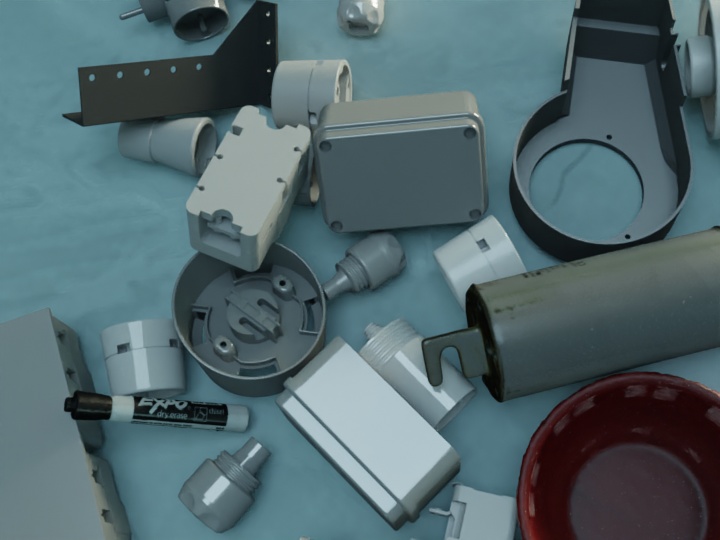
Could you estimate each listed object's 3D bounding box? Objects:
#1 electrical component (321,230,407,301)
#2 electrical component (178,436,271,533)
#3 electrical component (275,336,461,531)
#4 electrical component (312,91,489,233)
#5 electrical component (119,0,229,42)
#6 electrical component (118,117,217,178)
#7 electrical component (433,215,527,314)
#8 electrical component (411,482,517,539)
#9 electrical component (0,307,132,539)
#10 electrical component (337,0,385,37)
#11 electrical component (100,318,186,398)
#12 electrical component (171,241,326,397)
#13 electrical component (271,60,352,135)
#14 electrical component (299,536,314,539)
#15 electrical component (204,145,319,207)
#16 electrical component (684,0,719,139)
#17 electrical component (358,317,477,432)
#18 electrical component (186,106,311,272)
[{"bbox_3d":[0.000,0.000,0.738,0.061,0.035,0.035,-33,72,-15],"label":"electrical component"},{"bbox_3d":[-0.085,0.138,0.705,0.043,0.043,0.062,39,79,15],"label":"electrical component"},{"bbox_3d":[0.005,0.106,0.687,0.057,0.078,0.113,-43,74,-10],"label":"electrical component"},{"bbox_3d":[0.028,-0.072,0.730,0.113,0.078,0.057,-5,29,5],"label":"electrical component"},{"bbox_3d":[-0.148,-0.212,0.817,0.079,0.044,0.077,-19,72,0],"label":"electrical component"},{"bbox_3d":[-0.142,-0.094,0.783,0.065,0.044,0.044,11,75,14],"label":"electrical component"},{"bbox_3d":[0.081,-0.002,0.724,0.047,0.055,0.055,-29,72,1],"label":"electrical component"},{"bbox_3d":[0.075,0.170,0.678,0.081,0.042,0.063,12,73,9],"label":"electrical component"},{"bbox_3d":[-0.224,0.134,0.712,0.105,0.060,0.186,-19,72,0],"label":"electrical component"},{"bbox_3d":[0.002,-0.208,0.805,0.035,0.035,0.061,4,71,7],"label":"electrical component"},{"bbox_3d":[-0.146,0.062,0.729,0.055,0.055,0.047,-11,76,3],"label":"electrical component"},{"bbox_3d":[-0.071,0.033,0.720,0.099,0.064,0.099,-2,59,4],"label":"electrical component"},{"bbox_3d":[-0.035,-0.124,0.773,0.047,0.055,0.055,5,74,11],"label":"electrical component"},{"bbox_3d":[-0.028,0.227,0.654,0.057,0.078,0.113,23,77,15],"label":"electrical component"},{"bbox_3d":[-0.071,-0.071,0.766,0.081,0.043,0.043,7,74,8],"label":"electrical component"},{"bbox_3d":[0.251,-0.138,0.721,0.060,0.108,0.108,-4,73,11],"label":"electrical component"},{"bbox_3d":[0.034,0.066,0.714,0.043,0.043,0.081,-44,74,-7],"label":"electrical component"},{"bbox_3d":[-0.072,-0.051,0.702,0.050,0.055,0.089,22,62,6],"label":"electrical component"}]
